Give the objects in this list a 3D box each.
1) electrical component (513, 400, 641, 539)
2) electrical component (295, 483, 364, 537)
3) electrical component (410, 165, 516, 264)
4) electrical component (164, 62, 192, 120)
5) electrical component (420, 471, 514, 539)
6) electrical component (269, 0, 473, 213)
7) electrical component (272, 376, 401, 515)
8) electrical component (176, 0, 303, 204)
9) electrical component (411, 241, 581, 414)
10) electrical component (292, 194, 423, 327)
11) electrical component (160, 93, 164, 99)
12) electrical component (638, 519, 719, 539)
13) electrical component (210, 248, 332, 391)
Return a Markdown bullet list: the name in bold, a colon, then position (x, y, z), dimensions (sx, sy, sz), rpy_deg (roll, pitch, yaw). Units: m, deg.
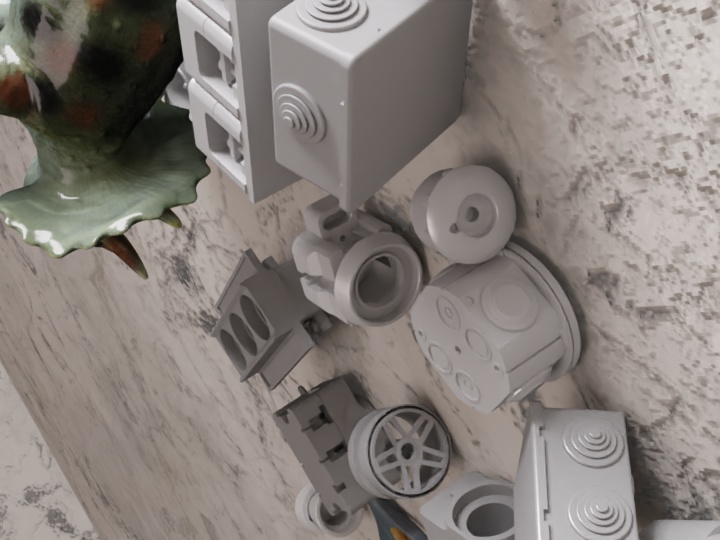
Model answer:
- **electrical component**: position (0.107, 0.126, 0.539), dimensions (0.099, 0.048, 0.099), rpy_deg (90, -176, -47)
- **electrical component**: position (-0.027, 0.204, 0.924), dimensions (0.045, 0.045, 0.055), rpy_deg (62, 155, -5)
- **electrical component**: position (0.045, -0.029, 0.538), dimensions (0.048, 0.048, 0.062), rpy_deg (67, 164, -15)
- **electrical component**: position (-0.089, -0.107, 0.698), dimensions (0.079, 0.044, 0.077), rpy_deg (59, 155, 0)
- **electrical component**: position (0.085, 0.170, 0.671), dimensions (0.089, 0.050, 0.055), rpy_deg (26, 139, 50)
- **electrical component**: position (0.004, -0.089, 0.484), dimensions (0.048, 0.100, 0.099), rpy_deg (31, 145, 23)
- **electrical component**: position (-0.014, 0.130, 0.805), dimensions (0.089, 0.056, 0.050), rpy_deg (60, 155, -1)
- **electrical component**: position (-0.040, -0.122, 0.537), dimensions (0.062, 0.089, 0.150), rpy_deg (43, 150, 31)
- **electrical component**: position (0.068, 0.029, 0.547), dimensions (0.080, 0.051, 0.080), rpy_deg (43, 150, 32)
- **electrical component**: position (0.000, 0.000, 0.636), dimensions (0.057, 0.058, 0.078), rpy_deg (30, 142, 51)
- **electrical component**: position (-0.156, -0.158, 0.712), dimensions (0.061, 0.062, 0.096), rpy_deg (-83, 8, -60)
- **electrical component**: position (0.166, 0.137, 0.493), dimensions (0.043, 0.043, 0.081), rpy_deg (60, 155, -1)
- **electrical component**: position (-0.061, 0.033, 0.776), dimensions (0.078, 0.063, 0.121), rpy_deg (56, 155, 7)
